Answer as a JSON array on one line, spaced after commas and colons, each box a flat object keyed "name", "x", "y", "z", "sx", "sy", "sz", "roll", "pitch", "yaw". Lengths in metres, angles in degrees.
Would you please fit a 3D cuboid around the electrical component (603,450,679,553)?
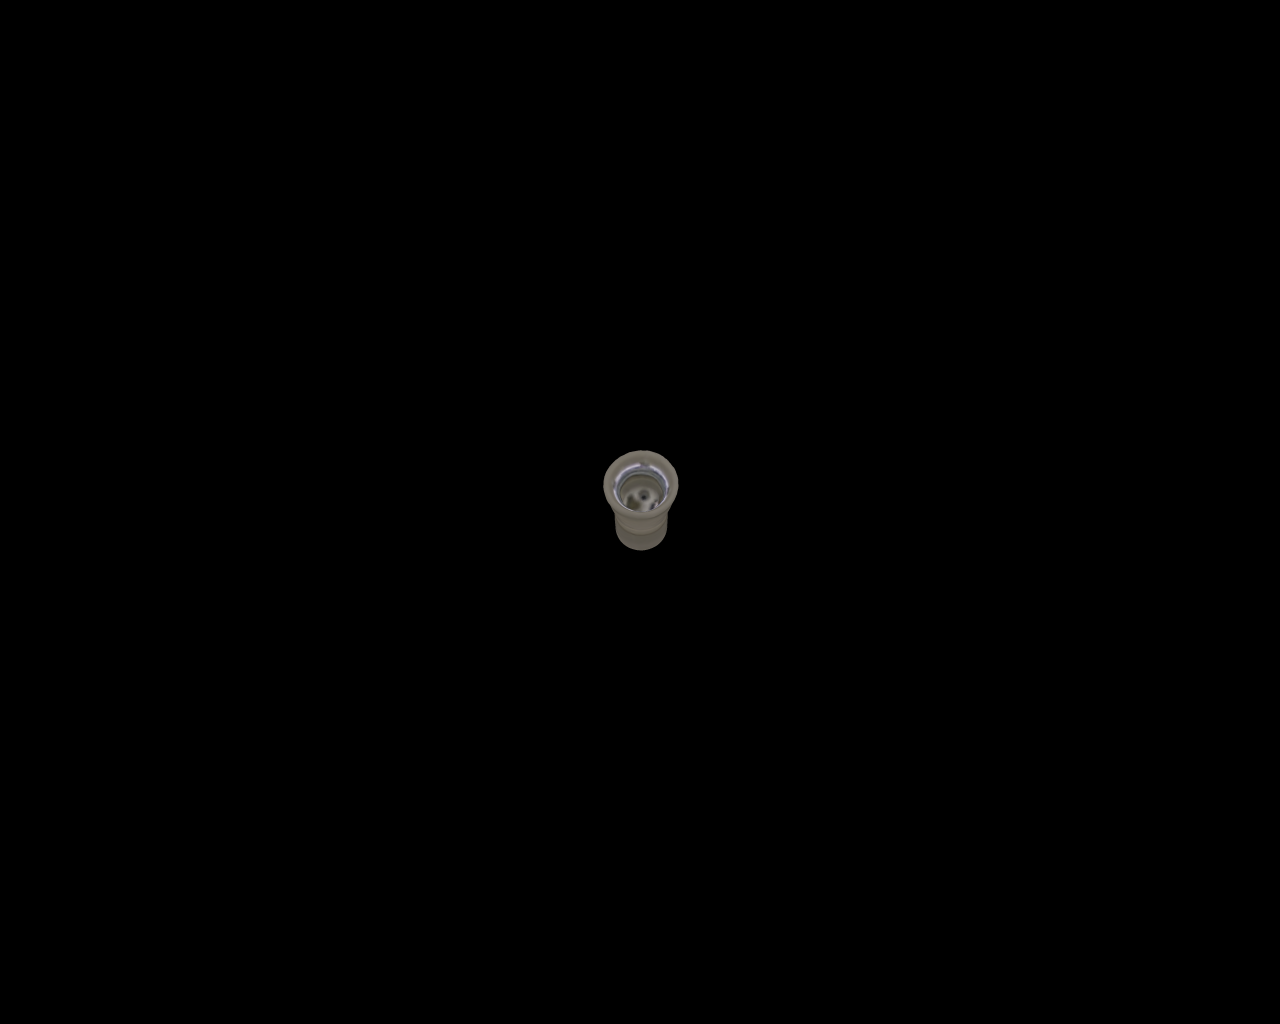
[{"name": "electrical component", "x": 0.001, "y": -0.003, "z": 0.650, "sx": 0.044, "sy": 0.044, "sz": 0.065, "roll": 0, "pitch": -27, "yaw": 0}]
